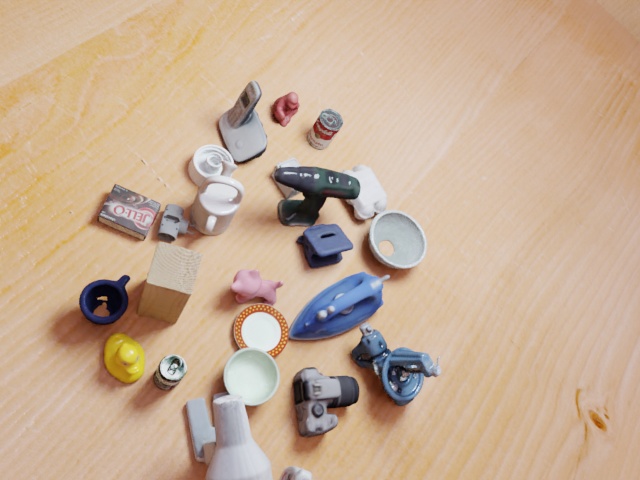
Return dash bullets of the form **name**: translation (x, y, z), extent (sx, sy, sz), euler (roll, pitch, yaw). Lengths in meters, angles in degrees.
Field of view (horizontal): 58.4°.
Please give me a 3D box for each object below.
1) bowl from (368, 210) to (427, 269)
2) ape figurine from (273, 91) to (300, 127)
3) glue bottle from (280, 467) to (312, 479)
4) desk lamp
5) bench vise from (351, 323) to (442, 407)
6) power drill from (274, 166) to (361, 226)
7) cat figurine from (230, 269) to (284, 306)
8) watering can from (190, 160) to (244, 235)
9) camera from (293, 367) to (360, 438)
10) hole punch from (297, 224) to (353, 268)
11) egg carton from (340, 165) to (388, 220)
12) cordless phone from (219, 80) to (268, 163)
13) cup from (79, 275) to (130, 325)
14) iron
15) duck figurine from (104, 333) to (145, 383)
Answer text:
- **bowl**: translation (0.193, 0.009, 1.508), extent (0.168, 0.074, 0.167), euler (9, 64, -19)
- **ape figurine**: translation (-0.086, -0.365, 1.548), extent (0.078, 0.092, 0.076), euler (-18, 75, -29)
- **glue bottle**: translation (-0.043, 0.485, 1.129), extent (0.037, 0.173, 0.078), euler (25, 59, -10)
- **desk lamp**: translation (-0.179, 0.385, 1.092), extent (0.118, 0.213, 0.203), euler (-8, 70, -26)
- **bench vise**: translation (0.167, 0.278, 1.288), extent (0.207, 0.219, 0.122), euler (36, 58, -4)
- **power drill**: translation (-0.027, -0.109, 1.388), extent (0.230, 0.208, 0.075), euler (-1, 67, -24)
- **cat figurine**: translation (-0.145, 0.101, 1.294), extent (0.128, 0.117, 0.067), euler (7, 64, -21)
- **watering can**: translation (-0.231, -0.101, 1.304), extent (0.101, 0.193, 0.173), euler (-2, 68, -24)
- **camera**: translation (0.021, 0.351, 1.261), extent (0.137, 0.100, 0.143), euler (2, 66, -23)
- **hole punch**: translation (0.013, 0.005, 1.422), extent (0.109, 0.091, 0.101), euler (-14, 73, -28)
- **egg carton**: translation (0.113, -0.129, 1.540), extent (0.107, 0.069, 0.150), euler (-25, 78, -30)
- **cordless phone**: translation (-0.176, -0.293, 1.421), extent (0.094, 0.184, 0.147), euler (-19, 75, -29)
- **cup**: translation (-0.434, 0.127, 1.170), extent (0.092, 0.094, 0.118), euler (37, 58, -4)
- **iron**: translation (0.049, 0.154, 1.340), extent (0.259, 0.141, 0.118), euler (-27, 79, -31)
- **duck figurine**: translation (-0.389, 0.230, 1.147), extent (0.078, 0.086, 0.104), euler (-23, 78, -30)
